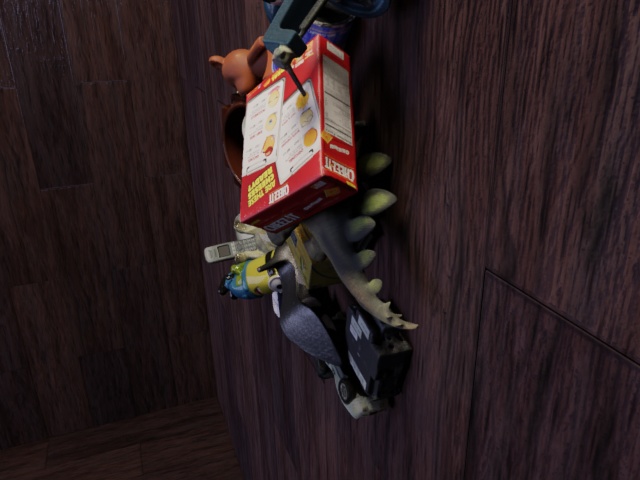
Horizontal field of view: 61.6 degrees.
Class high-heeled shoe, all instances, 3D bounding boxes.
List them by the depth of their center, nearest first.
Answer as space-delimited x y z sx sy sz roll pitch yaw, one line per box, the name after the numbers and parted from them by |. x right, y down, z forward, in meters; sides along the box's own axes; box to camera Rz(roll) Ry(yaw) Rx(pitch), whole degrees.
-0.009 0.102 0.940 0.249 0.145 0.086 51 127 16 | high-heeled shoe

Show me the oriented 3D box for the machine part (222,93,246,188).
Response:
-0.109 -0.186 1.068 0.202 0.087 0.200 31 131 39 | machine part

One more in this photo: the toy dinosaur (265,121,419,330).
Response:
0.011 -0.059 0.770 0.198 0.105 0.471 -45 54 38 | toy dinosaur

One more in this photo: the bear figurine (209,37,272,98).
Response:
-0.107 -0.298 0.968 0.196 0.120 0.132 -11 72 36 | bear figurine

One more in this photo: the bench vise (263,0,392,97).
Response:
0.000 -0.302 0.633 0.224 0.240 0.128 23 168 37 | bench vise

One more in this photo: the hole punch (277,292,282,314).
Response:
-0.053 0.129 1.161 0.116 0.092 0.142 -147 47 -70 | hole punch

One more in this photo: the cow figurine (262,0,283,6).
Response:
-0.051 -0.421 0.872 0.167 0.098 0.068 -146 56 -65 | cow figurine

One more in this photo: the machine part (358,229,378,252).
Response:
0.051 -0.046 0.848 0.084 0.039 0.139 106 148 -61 | machine part

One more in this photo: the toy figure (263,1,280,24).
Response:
-0.071 -0.402 1.002 0.064 0.058 0.154 -122 24 -61 | toy figure

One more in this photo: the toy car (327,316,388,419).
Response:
0.050 0.209 0.913 0.202 0.073 0.056 -120 28 -46 | toy car

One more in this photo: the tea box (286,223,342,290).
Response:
-0.002 -0.003 0.928 0.068 0.098 0.170 98 153 -42 | tea box

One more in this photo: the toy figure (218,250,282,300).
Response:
-0.121 0.071 1.073 0.180 0.082 0.089 -13 86 32 | toy figure

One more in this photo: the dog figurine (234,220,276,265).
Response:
-0.064 -0.003 1.128 0.191 0.172 0.121 -17 78 32 | dog figurine

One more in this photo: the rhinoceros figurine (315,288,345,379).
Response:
0.006 0.170 1.041 0.112 0.073 0.190 107 148 -68 | rhinoceros figurine

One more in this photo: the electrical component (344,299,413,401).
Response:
0.085 0.158 0.816 0.115 0.058 0.134 -123 30 -45 | electrical component

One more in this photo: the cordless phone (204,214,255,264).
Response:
-0.226 -0.005 1.441 0.088 0.184 0.146 109 146 -62 | cordless phone
